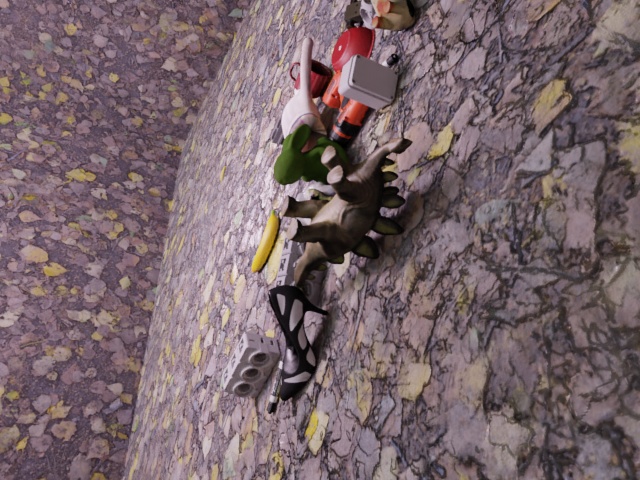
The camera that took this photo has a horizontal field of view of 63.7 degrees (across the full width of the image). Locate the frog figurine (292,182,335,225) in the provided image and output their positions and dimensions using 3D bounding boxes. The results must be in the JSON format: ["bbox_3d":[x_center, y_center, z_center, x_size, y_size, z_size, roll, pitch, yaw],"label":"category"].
[{"bbox_3d":[0.003,-0.057,1.134,0.137,0.123,0.159,65,173,-6],"label":"frog figurine"}]

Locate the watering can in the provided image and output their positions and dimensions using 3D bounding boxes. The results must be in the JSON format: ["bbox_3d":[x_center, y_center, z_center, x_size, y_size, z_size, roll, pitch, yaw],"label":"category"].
[{"bbox_3d":[-0.044,-0.344,1.384,0.229,0.104,0.339,-107,21,-52],"label":"watering can"}]
